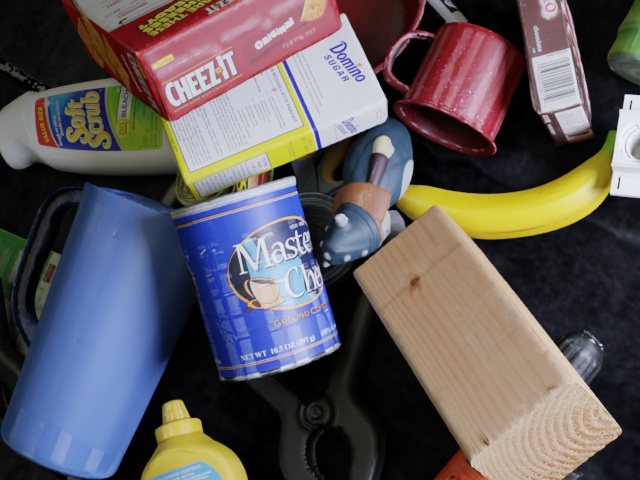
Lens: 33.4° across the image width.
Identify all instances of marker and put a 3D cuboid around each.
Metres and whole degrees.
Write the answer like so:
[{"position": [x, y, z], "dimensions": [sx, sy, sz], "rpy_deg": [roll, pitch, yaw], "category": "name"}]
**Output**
[{"position": [0.107, -0.209, 0.948], "dimensions": [0.020, 0.020, 0.121], "rpy_deg": [-40, 67, 8], "category": "marker"}]

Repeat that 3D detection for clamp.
[{"position": [0.009, 0.138, 0.892], "dimensions": [0.165, 0.036, 0.210], "rpy_deg": [-29, 65, 13], "category": "clamp"}, {"position": [-0.306, 0.114, 1.009], "dimensions": [0.171, 0.039, 0.120], "rpy_deg": [46, 117, 16], "category": "clamp"}]

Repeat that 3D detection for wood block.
[{"position": [0.118, 0.080, 0.792], "dimensions": [0.091, 0.090, 0.206], "rpy_deg": [-40, 42, 8], "category": "wood block"}]

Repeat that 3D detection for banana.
[{"position": [0.156, -0.033, 0.879], "dimensions": [0.198, 0.037, 0.069], "rpy_deg": [-13, 57, 17], "category": "banana"}]

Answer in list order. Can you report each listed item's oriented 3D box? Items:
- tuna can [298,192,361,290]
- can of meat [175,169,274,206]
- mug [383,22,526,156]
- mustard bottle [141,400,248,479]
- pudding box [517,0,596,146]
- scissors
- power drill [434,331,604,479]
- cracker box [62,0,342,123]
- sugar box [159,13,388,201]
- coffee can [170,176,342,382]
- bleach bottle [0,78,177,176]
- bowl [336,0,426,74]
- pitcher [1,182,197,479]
[{"position": [-0.006, 0.001, 0.921], "dimensions": [0.086, 0.033, 0.086], "rpy_deg": [0, 87, 9], "category": "tuna can"}, {"position": [-0.081, -0.068, 0.951], "dimensions": [0.057, 0.083, 0.102], "rpy_deg": [2, 78, 21], "category": "can of meat"}, {"position": [0.109, -0.132, 0.885], "dimensions": [0.117, 0.093, 0.081], "rpy_deg": [26, 82, -4], "category": "mug"}, {"position": [-0.103, 0.229, 0.901], "dimensions": [0.096, 0.058, 0.191], "rpy_deg": [-24, 70, 19], "category": "mustard bottle"}, {"position": [0.191, -0.143, 0.861], "dimensions": [0.039, 0.090, 0.113], "rpy_deg": [-11, 74, 20], "category": "pudding box"}, {"position": [-0.025, -0.038, 0.958], "dimensions": [0.096, 0.016, 0.202], "rpy_deg": [41, 93, 22], "category": "scissors"}, {"position": [0.198, 0.186, 0.797], "dimensions": [0.188, 0.057, 0.184], "rpy_deg": [42, 98, 27], "category": "power drill"}, {"position": [-0.104, -0.188, 0.889], "dimensions": [0.164, 0.072, 0.214], "rpy_deg": [-32, 34, -13], "category": "cracker box"}, {"position": [-0.041, -0.110, 0.882], "dimensions": [0.176, 0.048, 0.093], "rpy_deg": [-21, 70, -4], "category": "sugar box"}, {"position": [-0.050, 0.030, 0.848], "dimensions": [0.103, 0.102, 0.140], "rpy_deg": [-15, 94, 17], "category": "coffee can"}, {"position": [-0.221, -0.101, 1.027], "dimensions": [0.251, 0.068, 0.102], "rpy_deg": [-4, 78, 23], "category": "bleach bottle"}, {"position": [0.026, -0.203, 0.956], "dimensions": [0.162, 0.055, 0.162], "rpy_deg": [-6, 75, 23], "category": "bowl"}, {"position": [-0.196, 0.075, 0.940], "dimensions": [0.149, 0.144, 0.243], "rpy_deg": [20, 87, 62], "category": "pitcher"}]
